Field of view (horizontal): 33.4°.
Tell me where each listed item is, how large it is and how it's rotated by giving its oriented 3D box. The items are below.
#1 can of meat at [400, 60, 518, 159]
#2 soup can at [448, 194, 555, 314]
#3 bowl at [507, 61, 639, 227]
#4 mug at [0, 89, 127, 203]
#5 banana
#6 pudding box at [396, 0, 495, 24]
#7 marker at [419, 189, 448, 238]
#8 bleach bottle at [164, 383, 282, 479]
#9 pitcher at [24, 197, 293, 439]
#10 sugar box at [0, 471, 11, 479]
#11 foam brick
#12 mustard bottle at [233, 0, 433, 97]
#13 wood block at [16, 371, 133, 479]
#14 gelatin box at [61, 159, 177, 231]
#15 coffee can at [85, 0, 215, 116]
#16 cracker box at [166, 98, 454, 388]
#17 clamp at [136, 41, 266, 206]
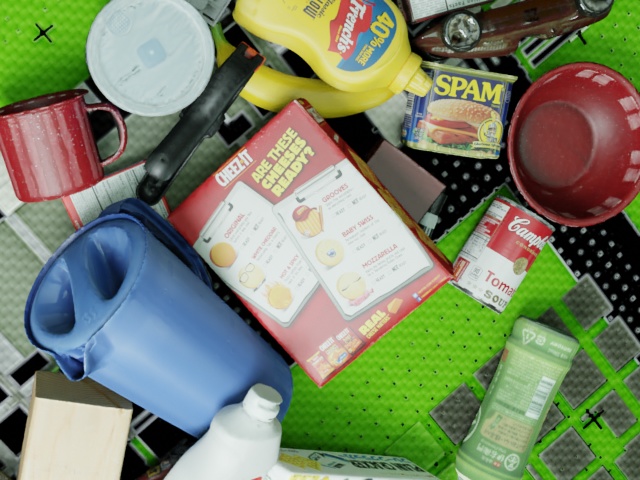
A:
[{"bbox_3d":[0.133,-0.127,1.041,0.102,0.057,0.084,7,100,-14],"label":"can of meat"},{"bbox_3d":[0.179,0.015,1.068,0.068,0.068,0.102,31,92,-16],"label":"soup can"},{"bbox_3d":[0.250,-0.096,1.068,0.162,0.055,0.162,-2,96,-16],"label":"bowl"},{"bbox_3d":[-0.229,-0.086,0.947,0.117,0.093,0.081,-14,107,-4],"label":"mug"},{"bbox_3d":[-0.015,-0.150,1.012,0.197,0.037,0.069,13,96,-15],"label":"banana"},{"bbox_3d":[0.112,-0.272,1.021,0.090,0.039,0.113,-16,105,-12],"label":"pudding box"},{"bbox_3d":[0.100,0.003,1.073,0.020,0.020,0.121,20,94,-15],"label":"marker"},{"bbox_3d":[-0.109,0.233,0.933,0.102,0.068,0.251,10,116,-46],"label":"bleach bottle"},{"bbox_3d":[-0.130,0.085,0.952,0.149,0.145,0.242,-50,131,-6],"label":"pitcher"},{"bbox_3d":[-0.359,0.196,0.962,0.176,0.093,0.048,42,88,-15],"label":"sugar box"},{"bbox_3d":[0.074,-0.055,1.033,0.078,0.053,0.051,38,93,-4],"label":"foam brick"},{"bbox_3d":[0.022,-0.193,0.985,0.191,0.058,0.096,34,77,-6],"label":"mustard bottle"},{"bbox_3d":[-0.239,0.238,0.998,0.090,0.091,0.206,10,97,-15],"label":"wood block"},{"bbox_3d":[-0.187,-0.027,0.997,0.089,0.030,0.073,-24,102,-9],"label":"gelatin box"},{"bbox_3d":[-0.151,-0.162,0.925,0.102,0.140,0.103,-2,100,-13],"label":"coffee can"},{"bbox_3d":[-0.006,0.001,0.985,0.164,0.072,0.213,-41,92,11],"label":"cracker box"},{"bbox_3d":[-0.105,-0.105,0.933,0.039,0.120,0.171,35,83,-12],"label":"clamp"}]
